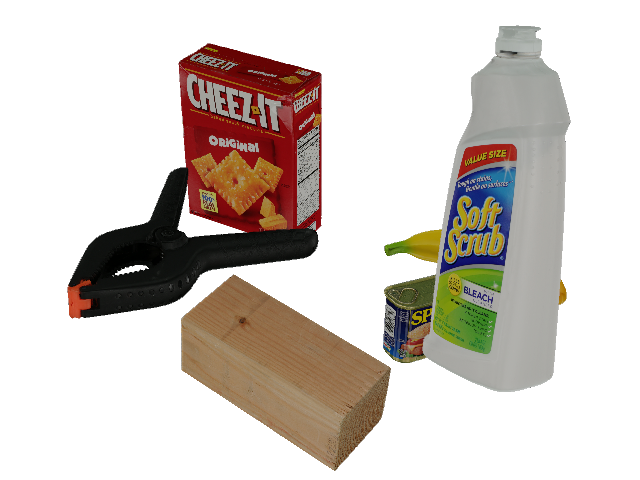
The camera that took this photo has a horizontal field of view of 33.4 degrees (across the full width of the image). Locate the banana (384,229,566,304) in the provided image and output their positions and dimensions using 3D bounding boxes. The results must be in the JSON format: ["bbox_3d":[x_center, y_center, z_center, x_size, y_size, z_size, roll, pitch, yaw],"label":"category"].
[{"bbox_3d":[0.162,0.023,1.048,0.198,0.037,0.069,14,41,36],"label":"banana"}]

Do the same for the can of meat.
[{"bbox_3d":[0.128,0.098,1.332,0.101,0.084,0.058,-12,30,-26],"label":"can of meat"}]

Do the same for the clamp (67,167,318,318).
[{"bbox_3d":[-0.129,0.003,0.878,0.209,0.036,0.165,-26,43,-38],"label":"clamp"}]

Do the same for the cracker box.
[{"bbox_3d":[-0.084,-0.112,1.289,0.164,0.214,0.072,19,39,25],"label":"cracker box"}]

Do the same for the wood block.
[{"bbox_3d":[-0.039,0.135,1.121,0.206,0.090,0.090,30,48,23],"label":"wood block"}]

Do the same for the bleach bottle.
[{"bbox_3d":[0.127,-0.025,0.760,0.067,0.251,0.103,-9,19,-32],"label":"bleach bottle"}]
